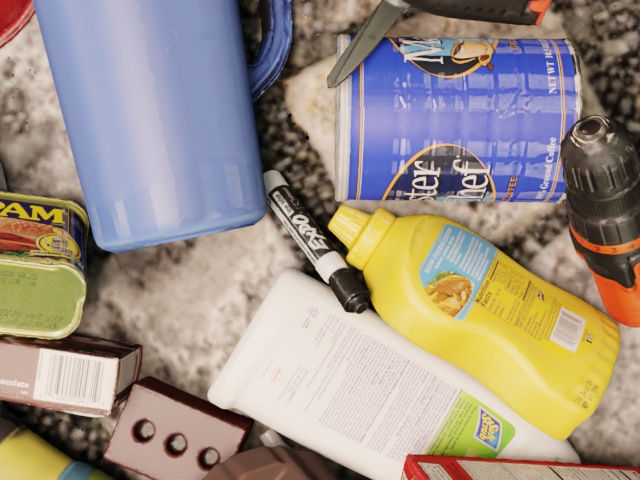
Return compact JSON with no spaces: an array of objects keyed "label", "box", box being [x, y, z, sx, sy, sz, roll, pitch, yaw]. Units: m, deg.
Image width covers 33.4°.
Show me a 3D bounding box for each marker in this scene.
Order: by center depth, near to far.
[{"label":"marker","box":[-0.004,0.001,0.667,0.020,0.020,0.121,-36,56,-1]}]

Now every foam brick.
[{"label":"foam brick","box":[-0.088,0.126,0.677,0.078,0.051,0.053,22,88,1]}]

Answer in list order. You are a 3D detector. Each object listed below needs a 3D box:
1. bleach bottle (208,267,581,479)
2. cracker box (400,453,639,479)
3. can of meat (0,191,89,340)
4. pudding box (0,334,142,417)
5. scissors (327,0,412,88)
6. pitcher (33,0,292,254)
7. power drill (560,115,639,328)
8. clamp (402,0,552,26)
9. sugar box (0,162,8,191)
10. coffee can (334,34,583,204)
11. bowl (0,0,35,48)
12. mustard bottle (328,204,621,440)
[{"label":"bleach bottle","box":[0.061,0.120,0.672,0.251,0.068,0.102,32,89,-1]},{"label":"cracker box","box":[0.139,0.215,0.622,0.213,0.072,0.164,7,103,-17]},{"label":"can of meat","box":[-0.192,0.014,0.648,0.102,0.084,0.057,8,116,-17]},{"label":"pudding box","box":[-0.173,0.077,0.660,0.113,0.090,0.039,11,90,0]},{"label":"scissors","box":[0.037,-0.163,0.656,0.096,0.016,0.201,40,54,17]},{"label":"pitcher","box":[-0.097,-0.121,0.657,0.149,0.145,0.243,-11,91,13]},{"label":"power drill","box":[0.226,-0.051,0.634,0.187,0.184,0.057,-39,50,-5]},{"label":"clamp","box":[0.034,-0.171,0.621,0.210,0.164,0.036,25,132,4]},{"label":"sugar box","box":[-0.301,-0.044,0.689,0.176,0.048,0.093,-20,88,-4]},{"label":"coffee can","box":[0.080,-0.074,0.658,0.140,0.103,0.103,1,88,0]},{"label":"bowl","box":[-0.258,-0.195,0.689,0.162,0.055,0.162,0,88,1]},{"label":"mustard bottle","box":[0.089,0.037,0.662,0.191,0.058,0.096,33,43,3]}]
